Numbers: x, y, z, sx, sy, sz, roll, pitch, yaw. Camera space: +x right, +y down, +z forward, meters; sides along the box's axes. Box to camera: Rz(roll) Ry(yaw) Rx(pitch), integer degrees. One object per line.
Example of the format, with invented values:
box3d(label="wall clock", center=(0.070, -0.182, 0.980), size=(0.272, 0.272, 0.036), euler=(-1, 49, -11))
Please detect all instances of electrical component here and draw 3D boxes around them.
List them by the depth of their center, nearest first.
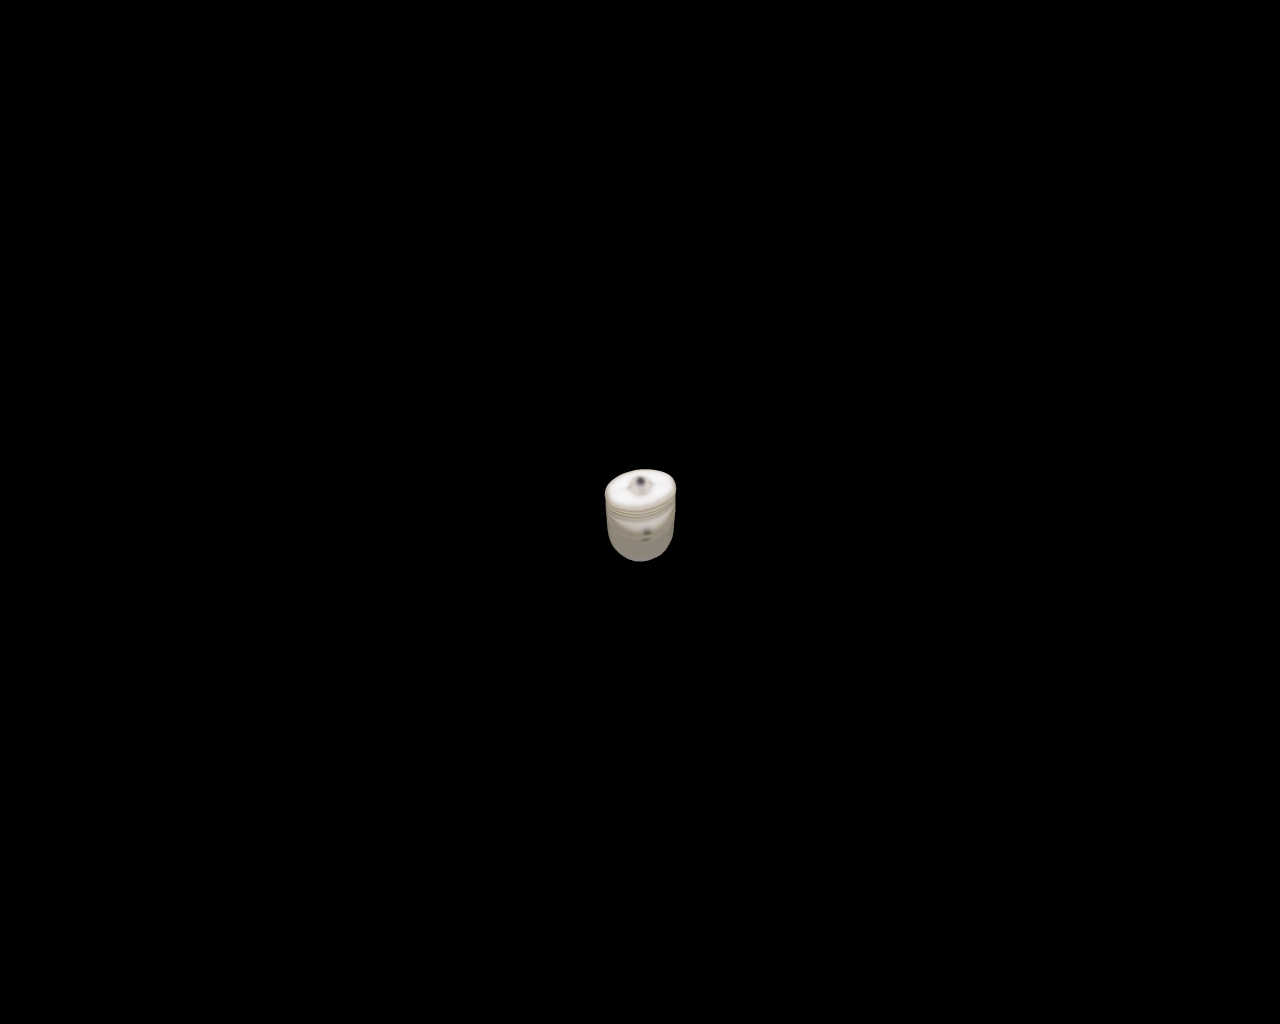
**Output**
box3d(label="electrical component", center=(0.001, -0.003, 0.650), size=(0.043, 0.043, 0.080), euler=(0, -24, 0))
